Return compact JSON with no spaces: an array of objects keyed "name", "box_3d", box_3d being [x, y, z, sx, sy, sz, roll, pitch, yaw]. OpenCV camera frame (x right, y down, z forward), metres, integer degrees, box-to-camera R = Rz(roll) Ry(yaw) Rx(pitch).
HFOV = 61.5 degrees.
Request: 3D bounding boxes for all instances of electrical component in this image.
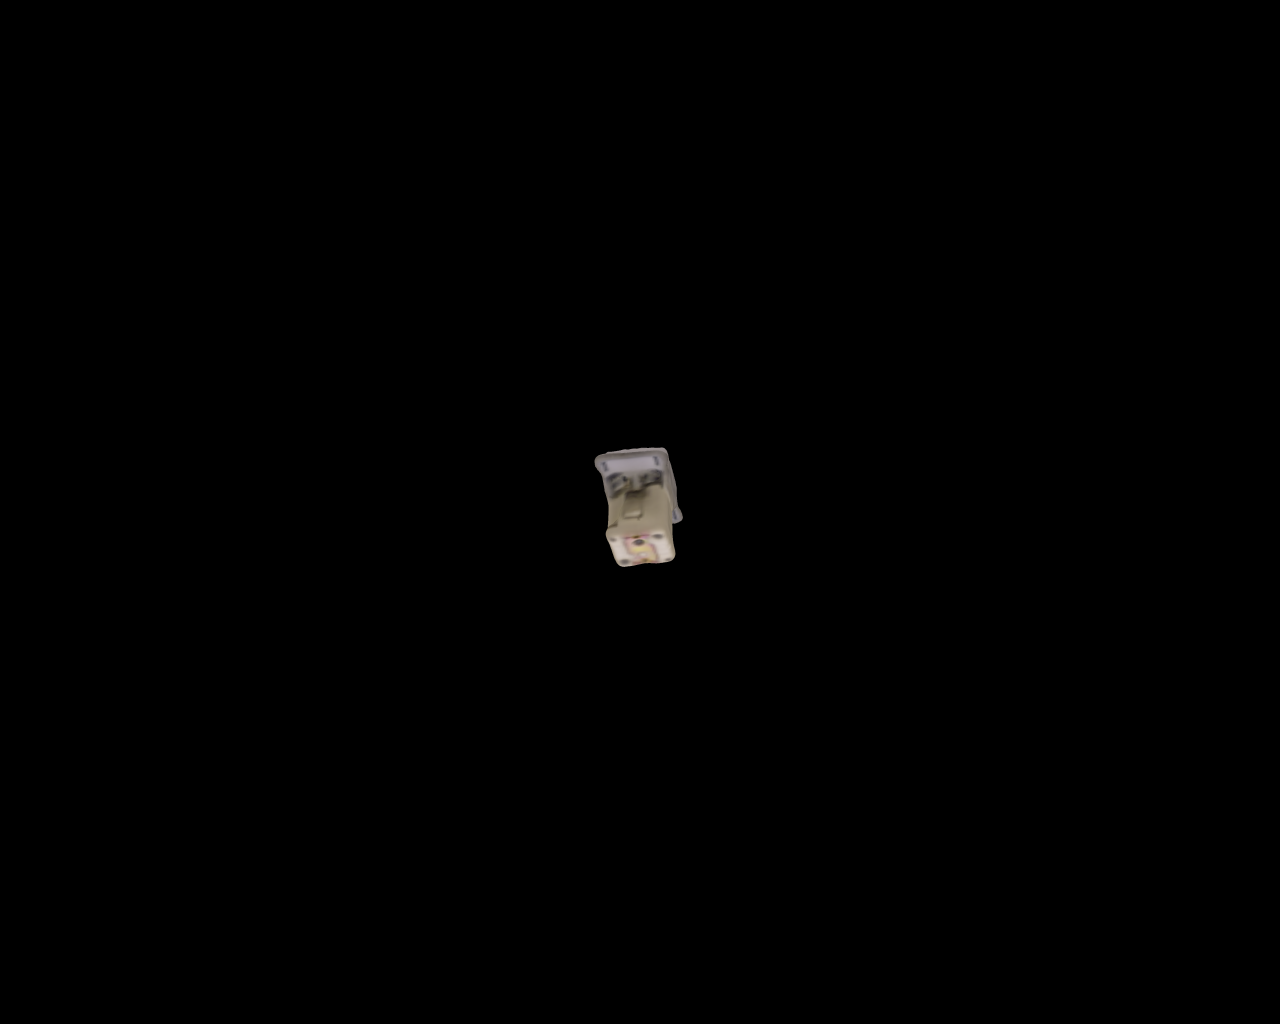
[{"name":"electrical component","box_3d":[0.001,-0.003,0.650,0.042,0.064,0.081,-6,-32,9]}]
